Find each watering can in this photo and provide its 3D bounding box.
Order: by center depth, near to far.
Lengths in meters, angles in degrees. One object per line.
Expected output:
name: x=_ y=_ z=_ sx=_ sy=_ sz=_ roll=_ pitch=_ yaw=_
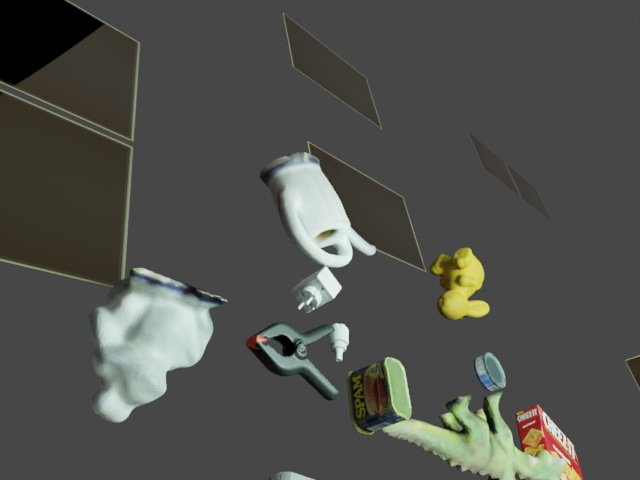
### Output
watering can: x=0.003 y=-0.049 z=0.982 sx=0.226 sy=0.103 sz=0.347 roll=63 pitch=20 yaw=13

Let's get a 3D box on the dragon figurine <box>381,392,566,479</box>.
dragon figurine: x=0.292 y=0.413 z=0.917 sx=0.410 sy=0.120 sz=0.248 roll=3 pitch=54 yaw=-33

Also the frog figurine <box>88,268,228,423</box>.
frog figurine: x=-0.196 y=0.119 z=0.581 sx=0.136 sy=0.123 sz=0.161 roll=33 pitch=73 yaw=-46
